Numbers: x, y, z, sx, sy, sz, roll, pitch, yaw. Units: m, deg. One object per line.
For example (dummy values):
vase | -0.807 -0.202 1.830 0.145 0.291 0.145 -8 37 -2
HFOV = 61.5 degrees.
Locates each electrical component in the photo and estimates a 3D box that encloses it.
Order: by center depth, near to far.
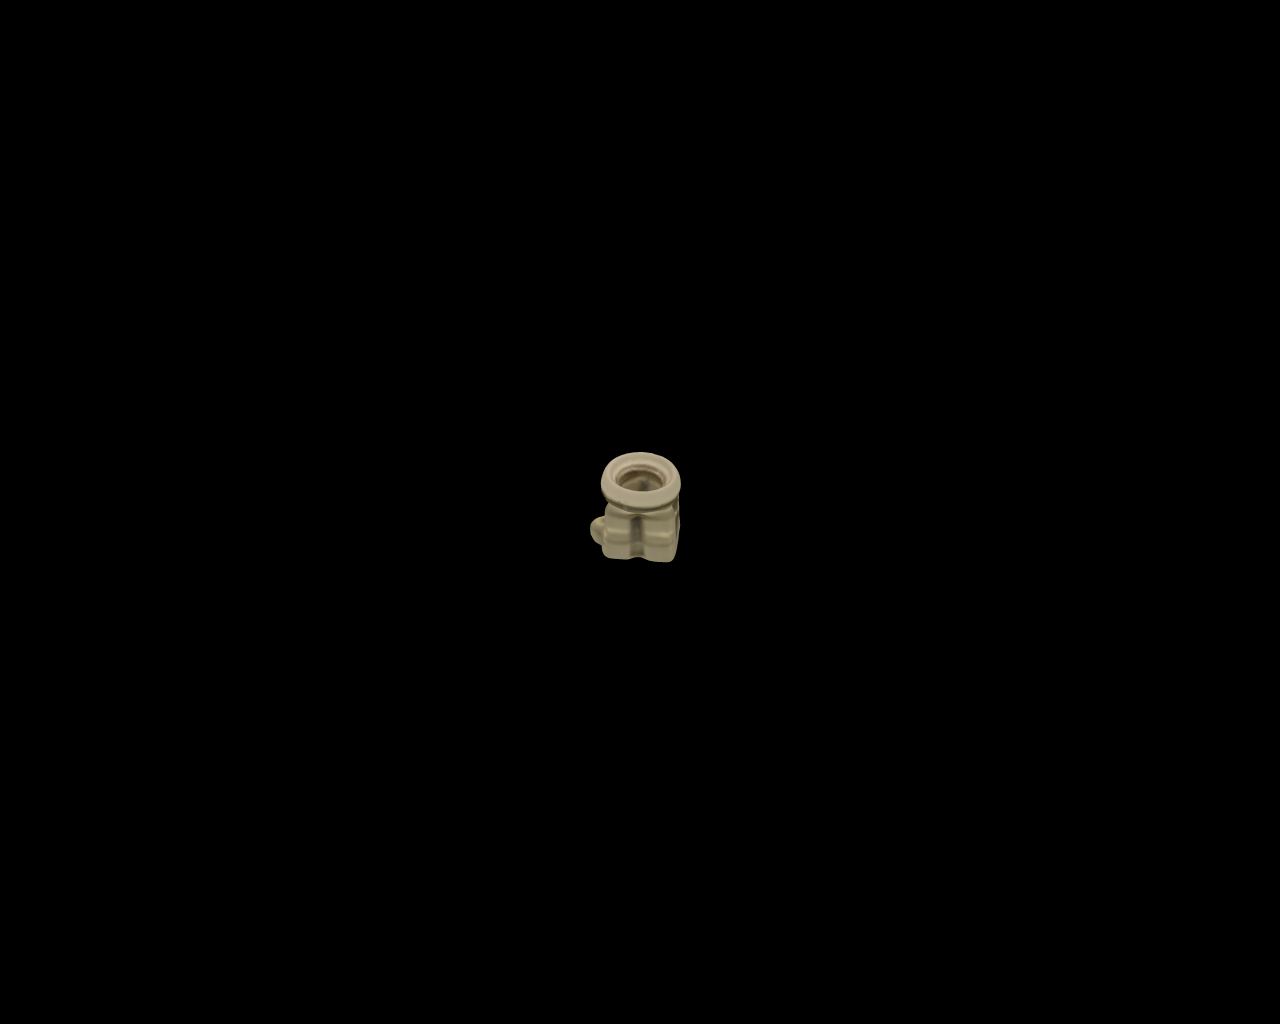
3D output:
electrical component | 0.001 -0.003 0.650 0.066 0.055 0.048 4 40 4
